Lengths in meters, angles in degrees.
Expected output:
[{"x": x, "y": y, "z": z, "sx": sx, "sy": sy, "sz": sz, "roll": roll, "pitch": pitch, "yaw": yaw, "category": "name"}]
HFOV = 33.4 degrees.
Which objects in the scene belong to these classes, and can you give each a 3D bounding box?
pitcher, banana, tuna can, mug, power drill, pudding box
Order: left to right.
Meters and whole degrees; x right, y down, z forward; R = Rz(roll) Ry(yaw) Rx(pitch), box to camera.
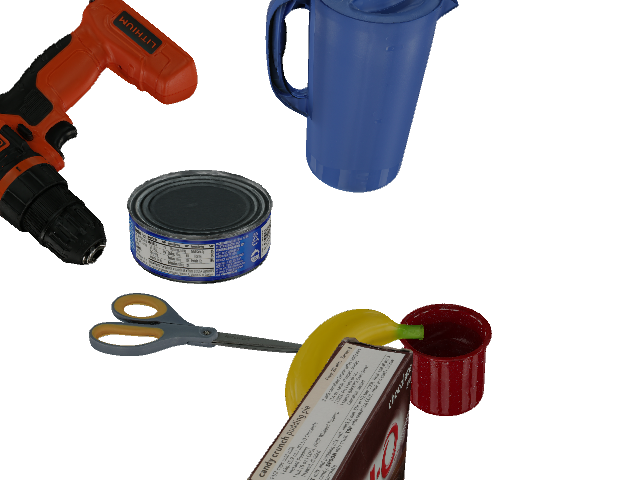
[{"x": -0.182, "y": -0.090, "z": 0.803, "sx": 0.187, "sy": 0.184, "sz": 0.057, "roll": -44, "pitch": -12, "yaw": -26, "category": "power drill"}, {"x": -0.072, "y": -0.009, "z": 0.640, "sx": 0.086, "sy": 0.034, "sz": 0.086, "roll": 2, "pitch": 29, "yaw": -1, "category": "tuna can"}, {"x": 0.006, "y": 0.109, "z": 0.464, "sx": 0.039, "sy": 0.090, "sz": 0.113, "roll": 11, "pitch": 31, "yaw": 16, "category": "pudding box"}, {"x": 0.014, "y": 0.093, "z": 0.799, "sx": 0.070, "sy": 0.037, "sz": 0.197, "roll": 8, "pitch": 24, "yaw": 24, "category": "banana"}, {"x": 0.035, "y": -0.170, "z": 1.114, "sx": 0.149, "sy": 0.243, "sz": 0.144, "roll": 31, "pitch": 50, "yaw": 22, "category": "pitcher"}, {"x": 0.133, "y": 0.118, "z": 1.094, "sx": 0.093, "sy": 0.081, "sz": 0.117, "roll": 19, "pitch": 39, "yaw": 31, "category": "mug"}]

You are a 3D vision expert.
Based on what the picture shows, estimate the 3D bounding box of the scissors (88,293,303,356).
[{"x": -0.116, "y": 0.080, "z": 1.011, "sx": 0.201, "sy": 0.016, "sz": 0.096, "roll": -1, "pitch": 33, "yaw": -9, "category": "scissors"}]
